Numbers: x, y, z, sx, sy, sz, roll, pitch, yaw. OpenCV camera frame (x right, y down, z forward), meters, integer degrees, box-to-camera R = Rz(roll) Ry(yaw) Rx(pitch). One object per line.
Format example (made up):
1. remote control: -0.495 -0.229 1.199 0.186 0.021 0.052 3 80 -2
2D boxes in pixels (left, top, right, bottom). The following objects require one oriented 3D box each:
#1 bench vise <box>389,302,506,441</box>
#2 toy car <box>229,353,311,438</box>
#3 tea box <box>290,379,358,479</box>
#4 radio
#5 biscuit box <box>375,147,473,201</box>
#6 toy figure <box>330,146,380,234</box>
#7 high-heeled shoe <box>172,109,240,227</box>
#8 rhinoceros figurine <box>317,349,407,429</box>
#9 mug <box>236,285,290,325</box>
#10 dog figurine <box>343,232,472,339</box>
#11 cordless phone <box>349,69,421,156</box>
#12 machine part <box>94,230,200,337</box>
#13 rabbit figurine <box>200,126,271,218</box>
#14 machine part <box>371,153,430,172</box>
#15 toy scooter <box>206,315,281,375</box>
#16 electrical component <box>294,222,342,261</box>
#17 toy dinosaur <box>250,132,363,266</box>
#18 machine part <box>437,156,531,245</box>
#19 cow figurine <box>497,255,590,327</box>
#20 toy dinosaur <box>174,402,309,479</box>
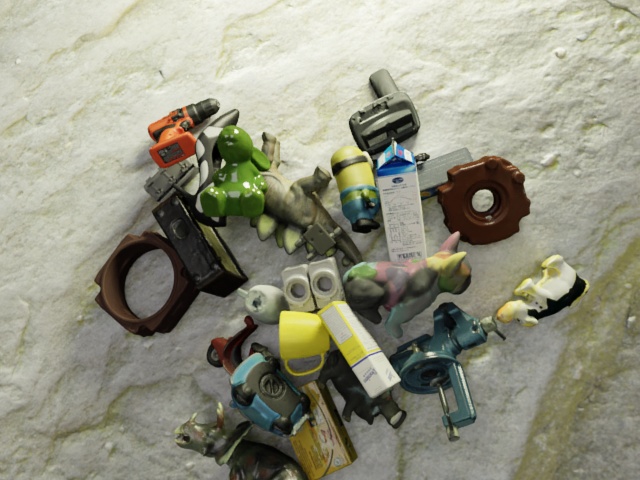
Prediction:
1. bench vise: 0.236 0.239 0.972 0.224 0.128 0.241 -22 41 15
2. toy car: -0.101 0.299 1.002 0.162 0.109 0.103 42 133 4
3. tea box: -0.008 0.367 1.049 0.098 0.068 0.169 -26 75 9
4. radio: -0.259 0.009 1.156 0.073 0.131 0.230 -38 72 5
5. biscuit box: 0.219 -0.122 1.109 0.203 0.059 0.063 -19 74 9
6. toy figure: 0.073 -0.104 1.081 0.082 0.089 0.180 -19 67 31
7. high-heeled shoe: -0.200 -0.151 1.129 0.145 0.086 0.248 33 82 5
8. rhinoceros figurine: 0.082 0.287 1.032 0.190 0.073 0.112 45 104 -1
9. mug: -0.124 0.125 1.111 0.110 0.107 0.081 29 84 15
10. dog figurine: 0.172 0.064 1.004 0.191 0.108 0.219 35 115 -15
11. cordless phone: 0.122 -0.288 1.170 0.147 0.088 0.184 -26 62 7
12. machine part: -0.381 0.095 1.190 0.202 0.087 0.201 35 88 19
13. rabbit figurine: -0.150 -0.137 1.047 0.121 0.159 0.170 3 104 15
14. machine part: 0.158 -0.165 1.131 0.139 0.084 0.039 -5 103 21
15. toy scooter: -0.144 0.236 1.101 0.184 0.075 0.135 35 102 22
16. electrical component: -0.002 -0.003 1.083 0.094 0.021 0.063 -41 87 10
17. toy dinosaur: -0.056 -0.076 1.148 0.472 0.105 0.198 37 95 16
18. machine part: 0.318 -0.075 1.044 0.179 0.056 0.179 1 103 4
19. cow figurine: 0.417 0.113 1.009 0.167 0.068 0.098 -45 78 2
20. toy dinosaur: -0.092 0.457 0.993 0.405 0.131 0.192 24 91 28
